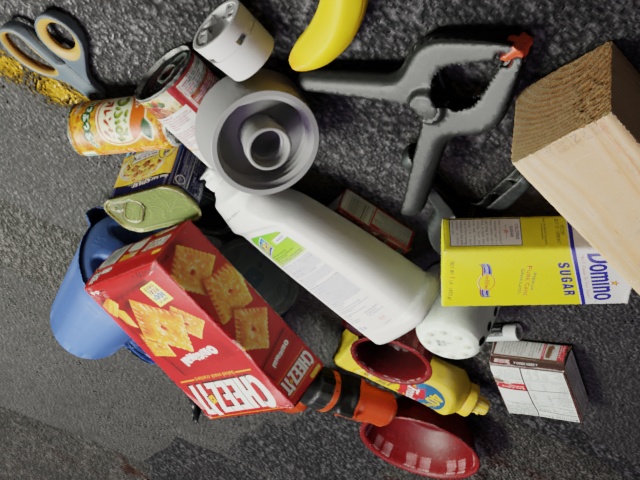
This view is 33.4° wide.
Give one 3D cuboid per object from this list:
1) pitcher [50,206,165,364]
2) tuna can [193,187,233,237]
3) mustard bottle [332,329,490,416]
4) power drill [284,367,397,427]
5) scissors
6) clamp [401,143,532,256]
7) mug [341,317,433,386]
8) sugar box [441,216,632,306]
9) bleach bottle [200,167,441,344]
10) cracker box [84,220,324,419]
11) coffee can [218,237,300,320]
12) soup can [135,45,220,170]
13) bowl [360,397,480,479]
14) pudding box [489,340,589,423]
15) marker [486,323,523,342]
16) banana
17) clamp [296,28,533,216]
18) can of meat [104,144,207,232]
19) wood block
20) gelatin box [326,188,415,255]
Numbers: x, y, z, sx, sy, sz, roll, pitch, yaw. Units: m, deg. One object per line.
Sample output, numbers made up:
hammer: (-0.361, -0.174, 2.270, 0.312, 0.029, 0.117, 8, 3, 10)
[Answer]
pitcher: (-0.246, 0.074, 1.293, 0.144, 0.149, 0.243, 13, 155, -20)
tuna can: (-0.121, -0.041, 1.141, 0.086, 0.033, 0.086, 16, 147, 11)
mustard bottle: (0.114, 0.159, 1.265, 0.191, 0.058, 0.096, 26, 157, -6)
power drill: (-0.023, 0.185, 1.327, 0.184, 0.057, 0.188, 25, 165, -32)
scissors: (-0.219, -0.158, 1.049, 0.201, 0.016, 0.096, 33, 142, -24)
clamp: (0.148, -0.024, 1.000, 0.120, 0.039, 0.171, 10, 145, 27)
mug: (0.078, 0.096, 1.174, 0.117, 0.081, 0.093, 26, 147, -6)
sugar box: (0.200, 0.021, 0.982, 0.176, 0.048, 0.093, 0, 144, 6)
bleach bottle: (-0.007, 0.001, 1.054, 0.250, 0.068, 0.103, 37, 144, -11)
cracker box: (-0.125, 0.091, 1.116, 0.213, 0.072, 0.164, 50, 144, -18)
coffee can: (-0.088, 0.074, 1.224, 0.103, 0.102, 0.140, 24, 148, -2)
soup can: (-0.112, -0.121, 0.988, 0.069, 0.068, 0.102, -13, 134, 43)
bowl: (0.135, 0.249, 1.385, 0.162, 0.055, 0.162, 16, 147, 11)
pudding box: (0.247, 0.159, 1.203, 0.090, 0.039, 0.113, 3, 144, 28)
marker: (0.168, 0.105, 1.191, 0.121, 0.020, 0.020, -7, 137, 38)
banana: (0.007, -0.197, 0.839, 0.070, 0.037, 0.198, 30, 149, 19)
clamp: (0.096, -0.108, 0.892, 0.210, 0.036, 0.164, -19, 115, 42)
can of meat: (-0.159, -0.063, 1.079, 0.102, 0.084, 0.057, -11, 141, 33)
wood block: (0.250, -0.044, 0.846, 0.090, 0.090, 0.206, -28, 123, 36)
gelatin box: (0.042, -0.006, 1.096, 0.089, 0.030, 0.073, 32, 146, -14)
